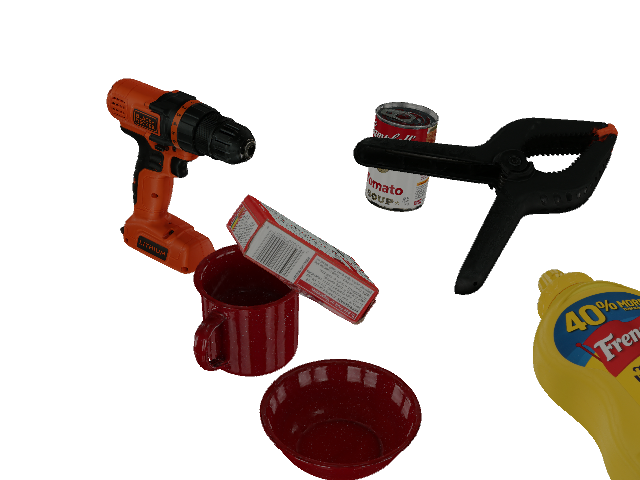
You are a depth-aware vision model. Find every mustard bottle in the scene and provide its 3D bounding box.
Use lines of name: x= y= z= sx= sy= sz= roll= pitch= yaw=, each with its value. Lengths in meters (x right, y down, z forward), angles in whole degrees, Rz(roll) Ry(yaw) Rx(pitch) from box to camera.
mustard bottle: x=0.179 y=0.076 z=0.620 sx=0.096 sy=0.058 sz=0.192 roll=-14 pitch=35 yaw=-12

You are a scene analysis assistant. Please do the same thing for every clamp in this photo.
clamp: x=0.151 y=-0.042 z=0.840 sx=0.209 sy=0.165 sz=0.036 roll=-15 pitch=-37 yaw=-15

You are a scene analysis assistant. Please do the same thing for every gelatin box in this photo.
gelatin box: x=-0.012 y=0.012 z=0.674 sx=0.089 sy=0.030 sz=0.073 roll=33 pitch=5 yaw=-19

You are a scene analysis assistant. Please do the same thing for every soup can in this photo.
soup can: x=0.087 y=-0.091 z=1.159 sx=0.068 sy=0.102 sz=0.068 roll=5 pitch=29 yaw=-3

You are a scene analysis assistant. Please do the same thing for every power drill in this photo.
power drill: x=-0.145 y=-0.063 z=1.111 sx=0.185 sy=0.188 sz=0.057 roll=26 pitch=35 yaw=30

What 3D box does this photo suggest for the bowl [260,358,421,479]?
bowl: x=0.020 y=0.190 z=1.076 sx=0.162 sy=0.055 sz=0.162 roll=0 pitch=33 yaw=0

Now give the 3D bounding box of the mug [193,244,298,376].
mug: x=-0.066 y=0.067 z=0.902 sx=0.093 sy=0.081 sz=0.117 roll=19 pitch=39 yaw=25
